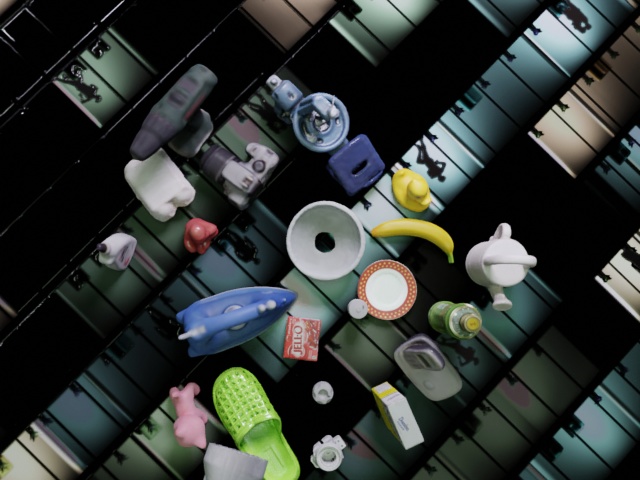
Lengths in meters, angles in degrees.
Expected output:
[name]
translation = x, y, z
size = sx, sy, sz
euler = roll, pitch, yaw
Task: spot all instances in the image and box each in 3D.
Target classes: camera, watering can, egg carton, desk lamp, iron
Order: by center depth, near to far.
[desk lamp]
translation = -0.180, 0.484, 1.114
size = 0.118, 0.213, 0.203
euler = 18, 85, -1
[iron]
translation = -0.167, 0.156, 1.174
size = 0.258, 0.141, 0.119
euler = -20, 87, -4
[watering can]
translation = 0.379, 0.055, 1.182
size = 0.101, 0.194, 0.173
euler = -16, 87, -3
[camera]
translation = -0.177, -0.156, 1.215
size = 0.137, 0.100, 0.143
euler = 35, 85, 0
[egg carton]
translation = -0.343, -0.119, 1.220
size = 0.107, 0.069, 0.150
euler = -39, 89, -5

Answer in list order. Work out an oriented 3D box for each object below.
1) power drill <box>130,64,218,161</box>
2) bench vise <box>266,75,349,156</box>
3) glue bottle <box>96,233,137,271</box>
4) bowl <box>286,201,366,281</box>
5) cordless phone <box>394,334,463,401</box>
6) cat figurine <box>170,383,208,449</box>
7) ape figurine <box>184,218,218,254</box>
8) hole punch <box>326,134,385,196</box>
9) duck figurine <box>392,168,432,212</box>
[power drill]
translation = -0.285, -0.237, 1.161
size = 0.075, 0.208, 0.230
euler = 33, 85, 0
[bench vise]
translation = -0.030, -0.259, 1.170
size = 0.207, 0.219, 0.121
euler = 23, 85, -1
[glue bottle]
translation = -0.418, 0.021, 1.155
size = 0.037, 0.173, 0.078
euler = 17, 85, -1
[bowl]
translation = 0.011, 0.004, 1.226
size = 0.167, 0.074, 0.167
euler = 0, 86, -3
[cordless phone]
translation = 0.232, 0.266, 1.164
size = 0.094, 0.185, 0.147
euler = -43, 89, -5
[cat figurine]
translation = -0.272, 0.364, 1.166
size = 0.067, 0.117, 0.128
euler = -20, 87, -4
[ape figurine]
translation = -0.255, -0.013, 1.206
size = 0.078, 0.092, 0.076
euler = -21, 87, -4
[hole punch]
translation = 0.080, -0.160, 1.233
size = 0.109, 0.091, 0.101
euler = -40, 89, -5
[duck figurine]
translation = 0.203, -0.112, 1.238
size = 0.077, 0.086, 0.104
euler = -37, 88, -5
